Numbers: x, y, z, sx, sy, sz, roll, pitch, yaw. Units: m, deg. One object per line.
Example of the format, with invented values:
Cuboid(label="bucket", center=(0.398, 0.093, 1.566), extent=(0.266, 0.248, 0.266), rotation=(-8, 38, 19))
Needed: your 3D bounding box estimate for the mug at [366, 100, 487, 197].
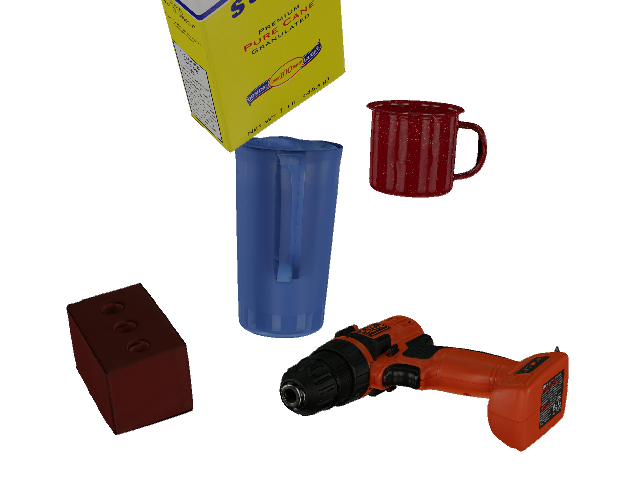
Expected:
Cuboid(label="mug", center=(0.101, -0.088, 1.024), extent=(0.117, 0.081, 0.093), rotation=(3, 15, 5))

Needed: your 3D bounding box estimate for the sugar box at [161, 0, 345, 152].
Cuboid(label="sugar box", center=(-0.036, -0.133, 0.566), extent=(0.093, 0.048, 0.176), rotation=(-38, -24, -17))

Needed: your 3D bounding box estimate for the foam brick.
Cuboid(label="foam brick", center=(-0.120, 0.073, 0.666), extent=(0.052, 0.051, 0.078), rotation=(-17, 36, -25))

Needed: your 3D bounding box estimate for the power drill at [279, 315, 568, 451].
Cuboid(label="power drill", center=(0.084, 0.109, 0.829), extent=(0.188, 0.057, 0.184), rotation=(11, 17, 32))

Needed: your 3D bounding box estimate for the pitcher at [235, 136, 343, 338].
Cuboid(label="pitcher", center=(-0.044, -0.005, 1.318), extent=(0.145, 0.243, 0.148), rotation=(12, 15, 39))
